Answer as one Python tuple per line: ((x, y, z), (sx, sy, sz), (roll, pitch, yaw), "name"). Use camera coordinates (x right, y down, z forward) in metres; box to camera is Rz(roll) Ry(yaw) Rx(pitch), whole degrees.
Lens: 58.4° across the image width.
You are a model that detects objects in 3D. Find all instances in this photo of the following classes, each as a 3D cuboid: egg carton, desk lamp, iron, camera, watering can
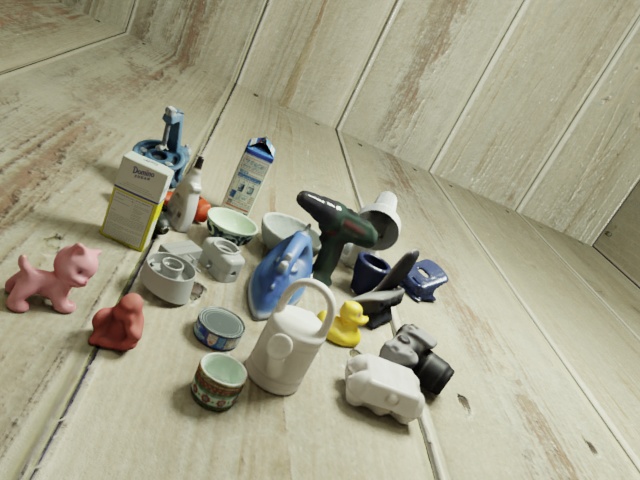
((0.114, 0.267, 1.027), (0.150, 0.069, 0.107), (23, 22, -12), "egg carton")
((0.136, -0.020, 1.512), (0.118, 0.213, 0.203), (27, 21, 0), "desk lamp")
((-0.071, 0.057, 1.190), (0.118, 0.141, 0.258), (27, 21, 0), "iron")
((0.195, 0.242, 1.137), (0.136, 0.101, 0.143), (35, 22, 19), "camera")
((-0.040, 0.153, 0.932), (0.101, 0.194, 0.172), (22, 22, -12), "watering can")

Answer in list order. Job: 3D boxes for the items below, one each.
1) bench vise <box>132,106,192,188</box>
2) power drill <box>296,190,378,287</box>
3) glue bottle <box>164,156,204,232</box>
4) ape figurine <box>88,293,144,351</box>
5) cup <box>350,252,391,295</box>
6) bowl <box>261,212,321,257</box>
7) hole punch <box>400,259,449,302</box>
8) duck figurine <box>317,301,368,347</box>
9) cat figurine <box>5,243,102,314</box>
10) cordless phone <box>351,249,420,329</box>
((-0.373, -0.229, 1.382), (0.121, 0.219, 0.207), (23, 21, -9), "bench vise")
((0.012, 0.005, 1.316), (0.230, 0.208, 0.075), (15, 24, -29), "power drill")
((-0.290, -0.107, 1.263), (0.037, 0.173, 0.078), (2, 32, -47), "glue bottle")
((-0.293, 0.118, 0.855), (0.077, 0.092, 0.076), (36, 23, 22), "ape figurine")
((0.127, 0.097, 1.397), (0.117, 0.095, 0.092), (34, 22, 17), "cup")
((-0.076, 0.005, 1.396), (0.167, 0.074, 0.167), (23, 21, -10), "bowl")
((0.279, 0.107, 1.560), (0.101, 0.091, 0.108), (9, 28, -39), "hole punch")
((0.049, 0.161, 1.169), (0.105, 0.086, 0.077), (23, 21, -9), "duck figurine")
((-0.394, 0.046, 0.865), (0.128, 0.117, 0.067), (7, 29, -42), "cat figurine")
((0.149, 0.097, 1.298), (0.094, 0.185, 0.148), (35, 23, 20), "cordless phone")
